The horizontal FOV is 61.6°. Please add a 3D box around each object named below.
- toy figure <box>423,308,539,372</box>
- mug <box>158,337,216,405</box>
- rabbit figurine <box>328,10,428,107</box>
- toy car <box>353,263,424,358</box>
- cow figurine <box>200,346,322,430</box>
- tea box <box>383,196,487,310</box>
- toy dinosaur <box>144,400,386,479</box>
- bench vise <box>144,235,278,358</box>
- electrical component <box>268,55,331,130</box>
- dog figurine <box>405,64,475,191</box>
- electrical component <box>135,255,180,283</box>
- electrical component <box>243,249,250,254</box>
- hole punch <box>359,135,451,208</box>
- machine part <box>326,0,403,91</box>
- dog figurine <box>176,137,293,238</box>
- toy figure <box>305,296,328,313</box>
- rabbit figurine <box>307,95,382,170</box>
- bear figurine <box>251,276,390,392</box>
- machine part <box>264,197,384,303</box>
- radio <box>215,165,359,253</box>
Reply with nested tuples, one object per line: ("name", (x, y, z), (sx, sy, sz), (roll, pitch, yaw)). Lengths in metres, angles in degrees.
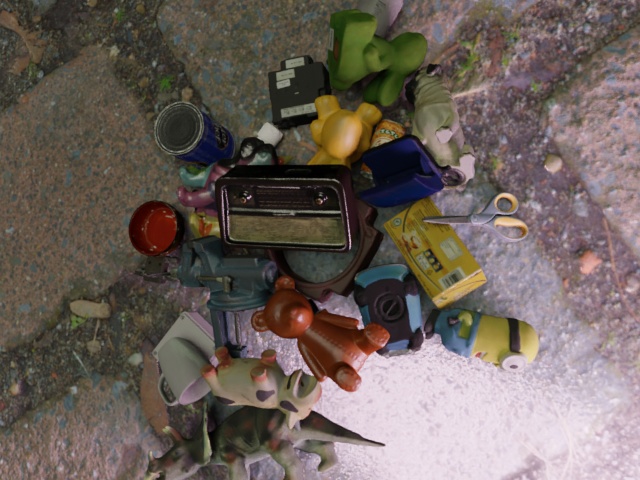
("toy figure", (0.268, 0.158, 0.894), (0.180, 0.082, 0.089), (18, 90, 19))
("mug", (-0.251, 0.237, 0.972), (0.109, 0.080, 0.107), (-47, 62, 11))
("rabbit figurine", (0.107, -0.313, 0.929), (0.170, 0.121, 0.159), (-2, 108, -13))
("toy car", (0.124, 0.114, 0.926), (0.109, 0.103, 0.161), (-15, 95, 13))
("cow figurine", (-0.091, 0.250, 0.903), (0.195, 0.085, 0.127), (-2, 122, 21))
("tea box", (0.193, 0.020, 0.914), (0.098, 0.068, 0.170), (-32, 57, 10))
("toy dinosaur", (-0.102, 0.349, 0.959), (0.405, 0.131, 0.192), (-23, 78, 5))
("bench vise", (-0.174, 0.115, 0.964), (0.224, 0.129, 0.240), (-3, 99, 14))
("electrical component", (-0.038, -0.289, 1.045), (0.115, 0.058, 0.134), (-5, 82, 13))
("dog figurine", (0.218, -0.199, 0.956), (0.121, 0.172, 0.190), (-7, 49, 27))
("electrical component", (-0.335, 0.055, 1.102), (0.094, 0.021, 0.063), (7, 85, 17))
("electrical component", (-0.167, 0.062, 1.046), (0.102, 0.045, 0.078), (-17, 107, 15))
("hole punch", (0.135, -0.095, 0.889), (0.142, 0.115, 0.092), (-20, 48, 33))
("machine part", (0.084, -0.390, 1.012), (0.079, 0.079, 0.243), (31, 92, 17))
("dog figurine", (-0.147, -0.092, 1.006), (0.219, 0.108, 0.191), (-13, 124, 5))
("toy figure", (-0.016, 0.142, 0.986), (0.155, 0.058, 0.064), (29, 97, 12))
("rabbit figurine", (0.028, -0.174, 0.922), (0.122, 0.173, 0.162), (23, 96, -4))
("bear figurine", (-0.007, 0.143, 0.865), (0.196, 0.132, 0.120), (39, 72, -2))
("machine part", (-0.002, -0.003, 0.985), (0.201, 0.087, 0.201), (31, 93, 16))
("radio", (-0.056, -0.055, 0.897), (0.230, 0.073, 0.130), (2, 116, 14))
